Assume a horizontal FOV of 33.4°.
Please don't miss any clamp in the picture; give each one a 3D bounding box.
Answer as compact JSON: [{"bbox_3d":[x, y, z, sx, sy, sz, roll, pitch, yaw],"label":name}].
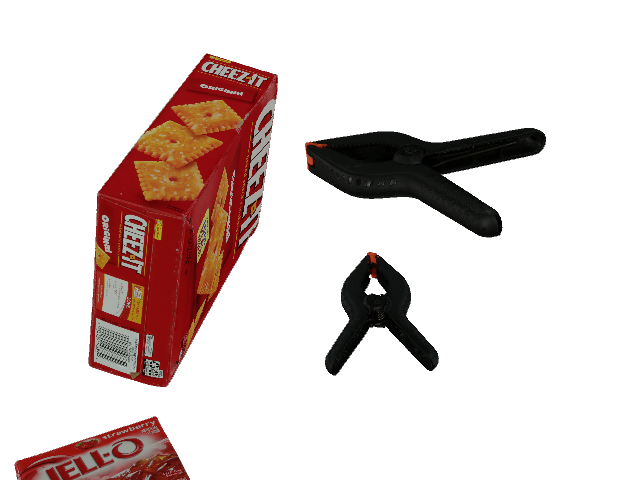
[{"bbox_3d":[0.089,-0.068,0.943,0.210,0.036,0.164,13,36,28],"label":"clamp"},{"bbox_3d":[0.073,0.083,1.185,0.120,0.171,0.039,7,-42,2],"label":"clamp"}]

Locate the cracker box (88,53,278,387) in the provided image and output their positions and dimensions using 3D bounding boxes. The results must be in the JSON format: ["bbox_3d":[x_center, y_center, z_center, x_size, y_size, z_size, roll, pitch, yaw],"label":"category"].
[{"bbox_3d":[-0.100,-0.019,0.813,0.072,0.164,0.213,17,38,7],"label":"cracker box"}]

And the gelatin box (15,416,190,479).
[{"bbox_3d":[-0.124,0.142,0.612,0.089,0.030,0.073,-15,27,-19],"label":"gelatin box"}]
